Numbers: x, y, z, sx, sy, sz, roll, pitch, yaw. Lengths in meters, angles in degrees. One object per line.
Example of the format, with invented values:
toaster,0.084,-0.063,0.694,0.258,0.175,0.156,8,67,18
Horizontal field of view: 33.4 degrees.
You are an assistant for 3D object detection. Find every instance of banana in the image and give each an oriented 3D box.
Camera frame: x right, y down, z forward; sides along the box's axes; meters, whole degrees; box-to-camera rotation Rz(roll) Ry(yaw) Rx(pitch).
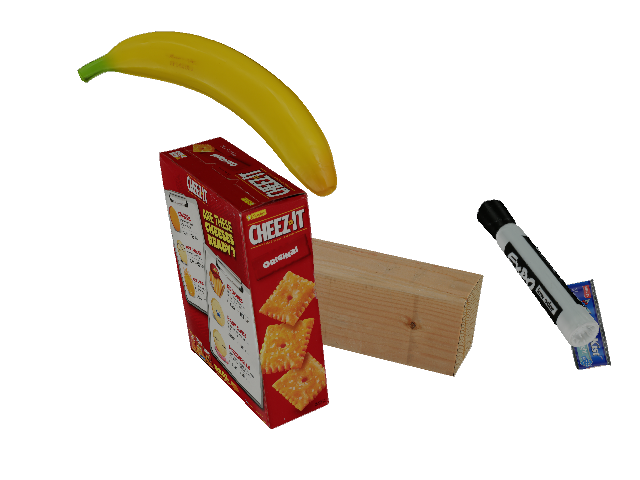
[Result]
banana,-0.066,-0.098,0.736,0.198,0.069,0.037,26,-9,10

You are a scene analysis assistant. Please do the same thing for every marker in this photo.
marker,0.124,0.015,0.625,0.020,0.020,0.121,0,37,-25

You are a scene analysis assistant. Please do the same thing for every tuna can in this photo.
tuna can,0.260,0.083,1.048,0.034,0.086,0.086,-12,-3,13

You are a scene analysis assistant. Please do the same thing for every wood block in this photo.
wood block,0.063,0.070,1.175,0.206,0.091,0.090,13,22,17

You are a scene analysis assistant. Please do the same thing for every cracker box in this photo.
cracker box,-0.067,0.034,0.951,0.072,0.214,0.164,-19,31,-26
